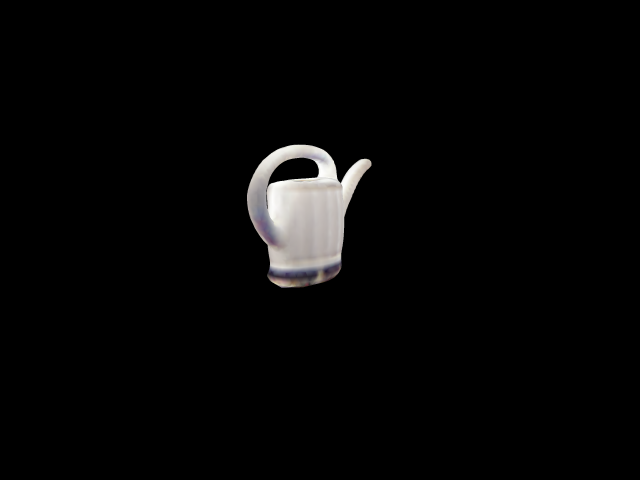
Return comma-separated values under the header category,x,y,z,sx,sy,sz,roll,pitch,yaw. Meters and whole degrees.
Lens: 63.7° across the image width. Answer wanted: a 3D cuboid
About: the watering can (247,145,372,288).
category,x,y,z,sx,sy,sz,roll,pitch,yaw
watering can,0.003,-0.043,0.850,0.104,0.223,0.349,4,8,33
